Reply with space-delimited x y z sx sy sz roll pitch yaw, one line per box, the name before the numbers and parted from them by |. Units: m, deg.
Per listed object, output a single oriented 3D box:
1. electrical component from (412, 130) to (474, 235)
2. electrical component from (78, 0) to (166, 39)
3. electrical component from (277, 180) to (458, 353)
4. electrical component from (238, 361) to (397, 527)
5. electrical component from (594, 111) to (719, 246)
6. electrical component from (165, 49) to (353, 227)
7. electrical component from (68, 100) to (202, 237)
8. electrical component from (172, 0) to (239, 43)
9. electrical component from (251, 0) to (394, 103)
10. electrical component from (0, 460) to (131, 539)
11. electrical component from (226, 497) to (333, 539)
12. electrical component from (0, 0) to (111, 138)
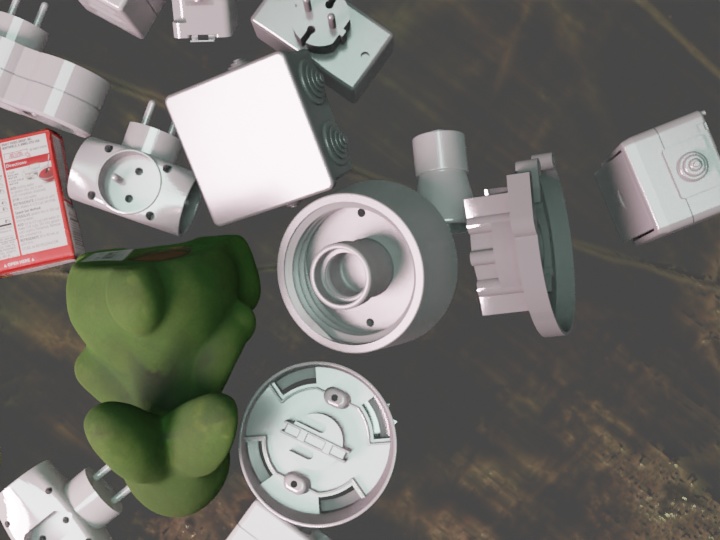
electrical component | 0.054 -0.058 0.701 0.044 0.044 0.065 -5 81 1
electrical component | -0.150 -0.203 0.704 0.047 0.065 0.076 29 87 3
electrical component | 0.000 0.000 0.667 0.108 0.060 0.108 4 100 24
electrical component | -0.025 0.106 0.669 0.099 0.064 0.099 0 85 4
electrical component | 0.189 -0.054 0.669 0.061 0.096 0.061 -22 85 2
electrical component | -0.061 -0.085 0.680 0.100 0.048 0.099 -17 101 24
electrical component | -0.140 -0.071 0.704 0.077 0.044 0.079 19 86 3
electrical component | -0.102 -0.184 0.698 0.042 0.081 0.063 -2 114 2
electrical component | -0.025 -0.157 0.692 0.083 0.075 0.047 35 87 4
electrical component | -0.180 0.153 0.687 0.079 0.043 0.077 -39 86 -3
electrical component | -0.052 0.197 0.679 0.083 0.047 0.075 36 88 3
electrical component | -0.229 -0.145 0.708 0.138 0.052 0.073 21 86 3
